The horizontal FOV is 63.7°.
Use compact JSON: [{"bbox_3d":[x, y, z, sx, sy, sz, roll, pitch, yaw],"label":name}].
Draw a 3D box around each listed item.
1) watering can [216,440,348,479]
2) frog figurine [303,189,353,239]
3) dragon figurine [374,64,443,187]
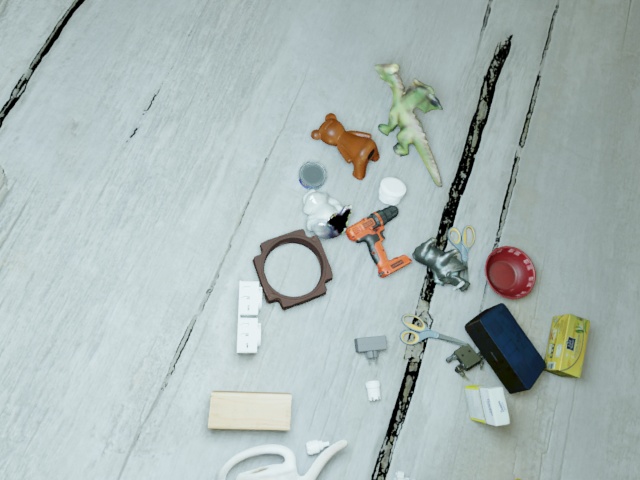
[{"bbox_3d":[-0.086,0.629,1.294,0.348,0.103,0.227,-8,77,-3],"label":"watering can"},{"bbox_3d":[0.005,-0.077,1.527,0.161,0.120,0.139,24,58,36],"label":"frog figurine"},{"bbox_3d":[0.293,-0.370,1.570,0.123,0.239,0.413,-32,79,-19],"label":"dragon figurine"}]
